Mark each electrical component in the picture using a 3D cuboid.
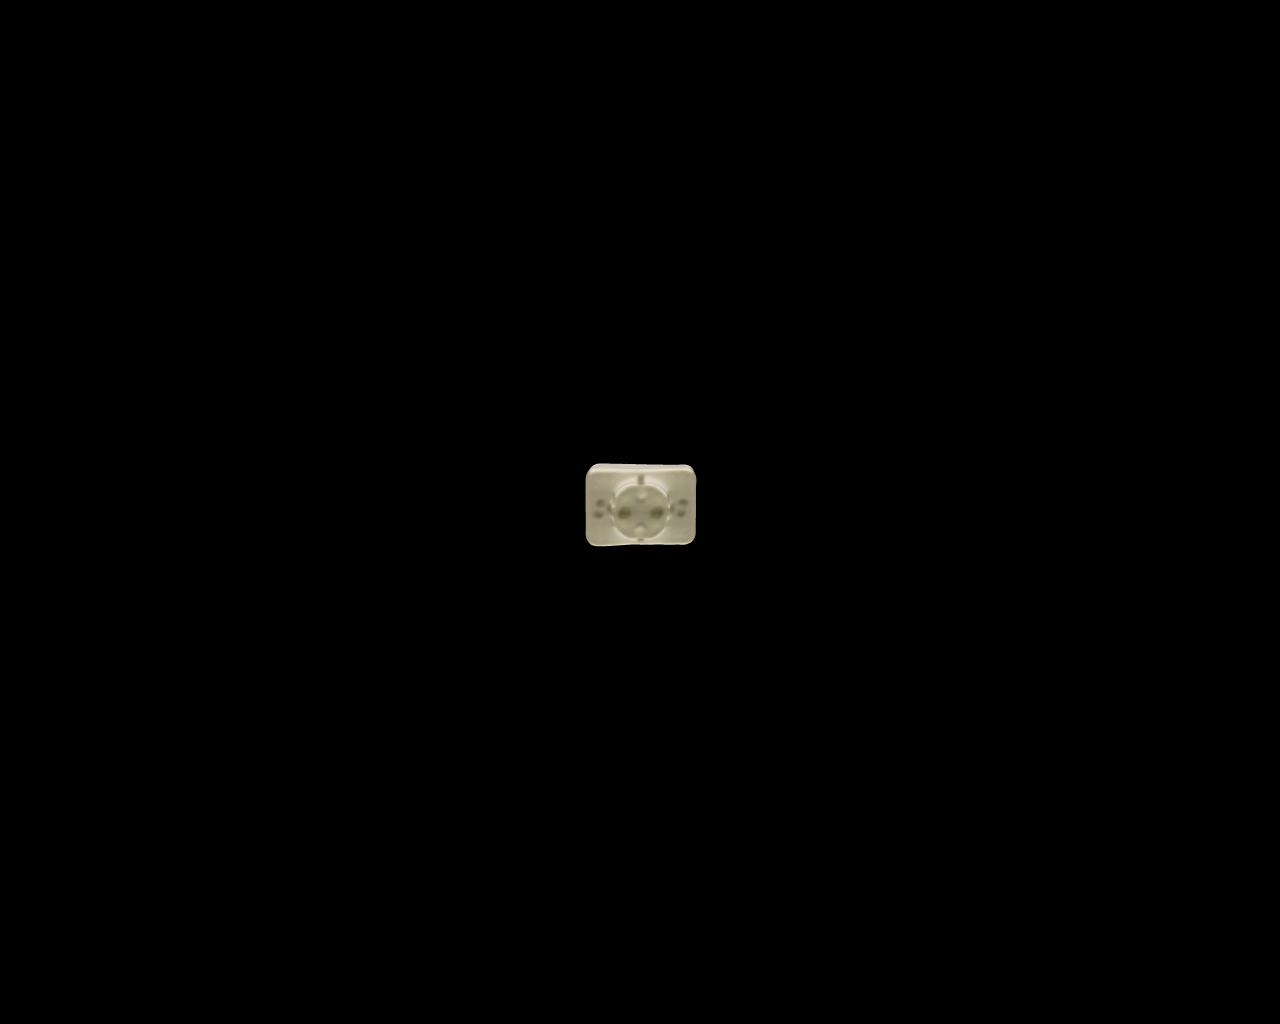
[{"bbox_3d":[0.001,-0.003,0.650,0.066,0.047,0.077,0,8,0],"label":"electrical component"}]
